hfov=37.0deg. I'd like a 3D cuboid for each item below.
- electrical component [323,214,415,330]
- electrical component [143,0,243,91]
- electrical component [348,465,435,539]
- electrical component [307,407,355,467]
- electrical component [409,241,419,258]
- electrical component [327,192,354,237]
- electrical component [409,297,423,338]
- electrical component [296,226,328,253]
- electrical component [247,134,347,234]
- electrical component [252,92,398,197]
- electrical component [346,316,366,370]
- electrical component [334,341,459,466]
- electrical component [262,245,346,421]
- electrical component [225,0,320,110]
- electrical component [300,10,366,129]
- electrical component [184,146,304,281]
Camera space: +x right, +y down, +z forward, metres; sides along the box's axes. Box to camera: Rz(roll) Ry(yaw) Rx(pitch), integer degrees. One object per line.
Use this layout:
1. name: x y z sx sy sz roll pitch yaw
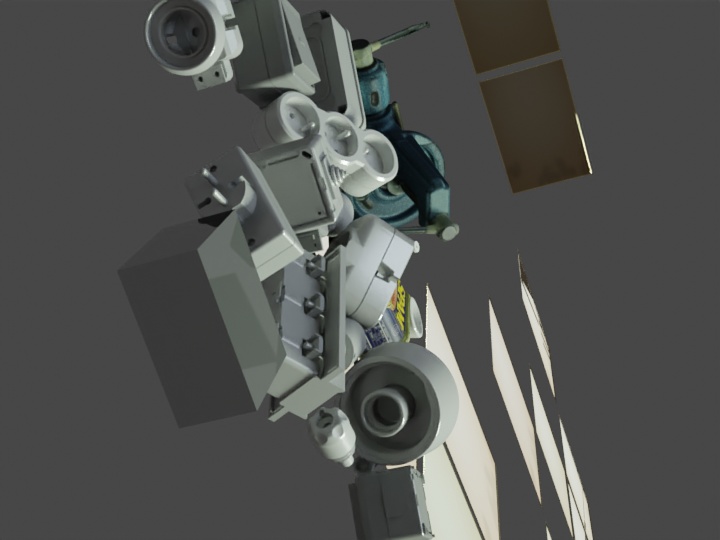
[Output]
1. electrical component: 0.000 0.000 0.982 0.059 0.054 0.095 32 69 -17
2. electrical component: -0.118 -0.166 0.755 0.057 0.058 0.078 -61 135 -75
3. electrical component: 0.029 0.215 0.966 0.096 0.061 0.061 59 20 -71
4. electrical component: -0.020 0.141 0.887 0.035 0.035 0.061 -91 163 -44
5. electrical component: 0.025 -0.019 1.149 0.040 0.078 0.040 27 58 -58
6. electrical component: -0.034 -0.054 1.003 0.055 0.045 0.045 -2 78 -76
7. electrical component: 0.034 0.056 1.141 0.045 0.055 0.045 -14 90 -76
8. electrical component: -0.056 -0.049 0.919 0.064 0.042 0.081 30 48 -76
9. electrical component: -0.054 -0.064 0.823 0.061 0.096 0.061 -71 144 -71
10. electrical component: -0.040 -0.105 0.968 0.138 0.074 0.052 21 57 -35
11. electrical component: -0.024 0.068 0.923 0.081 0.043 0.043 -32 107 -75
12. electrical component: 0.029 0.121 0.956 0.060 0.108 0.108 -16 92 -70
13. electrical component: -0.049 0.039 0.797 0.063 0.079 0.121 32 37 -28
14. electrical component: -0.077 -0.198 0.939 0.062 0.061 0.096 26 51 -73
15. electrical component: -0.044 -0.177 1.019 0.057 0.078 0.113 30 47 -67
16. electrical component: -0.087 -0.044 0.727 0.083 0.047 0.075 60 5 30
